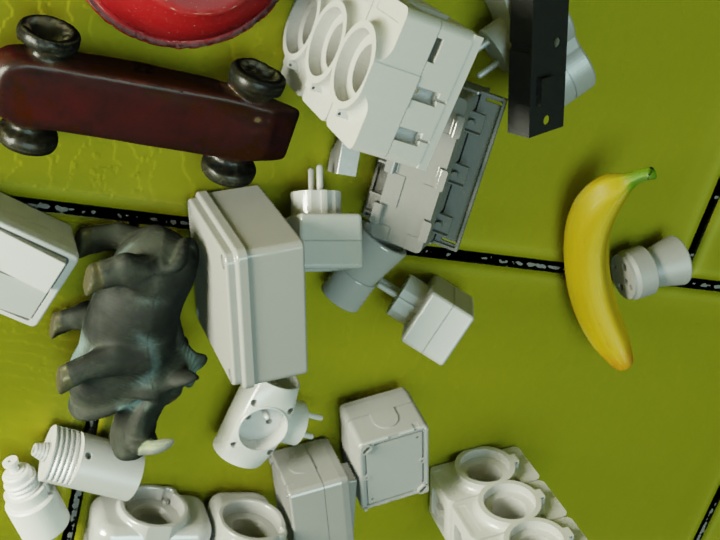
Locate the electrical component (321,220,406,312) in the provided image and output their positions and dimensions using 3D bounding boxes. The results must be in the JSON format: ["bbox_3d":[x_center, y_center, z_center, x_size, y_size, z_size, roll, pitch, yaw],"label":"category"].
[{"bbox_3d":[0.000,0.000,0.833,0.044,0.044,0.065,25,110,-30],"label":"electrical component"}]

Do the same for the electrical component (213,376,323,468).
[{"bbox_3d":[-0.068,0.120,0.868,0.079,0.044,0.077,17,109,-28],"label":"electrical component"}]

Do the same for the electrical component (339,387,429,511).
[{"bbox_3d":[0.020,0.154,0.915,0.062,0.061,0.096,-14,129,-14],"label":"electrical component"}]

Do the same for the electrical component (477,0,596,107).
[{"bbox_3d":[0.111,-0.168,0.779,0.074,0.052,0.138,-35,124,-1],"label":"electrical component"}]

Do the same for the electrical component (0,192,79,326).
[{"bbox_3d":[-0.245,-0.012,0.716,0.096,0.061,0.061,28,104,-31],"label":"electrical component"}]

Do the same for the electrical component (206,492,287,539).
[{"bbox_3d":[-0.095,0.228,0.884,0.054,0.095,0.059,5,114,-24],"label":"electrical component"}]

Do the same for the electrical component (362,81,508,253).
[{"bbox_3d":[0.050,-0.078,0.789,0.079,0.063,0.121,22,113,12],"label":"electrical component"}]

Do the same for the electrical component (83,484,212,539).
[{"bbox_3d":[-0.172,0.214,0.871,0.095,0.053,0.059,6,114,-24],"label":"electrical component"}]

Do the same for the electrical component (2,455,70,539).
[{"bbox_3d":[-0.253,0.175,0.826,0.040,0.040,0.078,-22,122,-10],"label":"electrical component"}]

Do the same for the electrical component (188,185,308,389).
[{"bbox_3d":[-0.080,0.009,0.766,0.056,0.108,0.108,-11,120,-19],"label":"electrical component"}]

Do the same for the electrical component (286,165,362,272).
[{"bbox_3d":[-0.032,-0.038,0.790,0.047,0.066,0.076,0,88,-22],"label":"electrical component"}]

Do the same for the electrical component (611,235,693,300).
[{"bbox_3d":[0.251,-0.002,0.929,0.055,0.045,0.045,-16,121,-13],"label":"electrical component"}]

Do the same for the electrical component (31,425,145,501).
[{"bbox_3d":[-0.212,0.147,0.826,0.081,0.043,0.043,21,107,-29],"label":"electrical component"}]

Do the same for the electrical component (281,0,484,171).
[{"bbox_3d":[0.004,-0.138,0.694,0.062,0.150,0.089,13,111,-28],"label":"electrical component"}]

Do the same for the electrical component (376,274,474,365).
[{"bbox_3d":[0.047,0.029,0.857,0.077,0.065,0.047,32,103,-2],"label":"electrical component"}]

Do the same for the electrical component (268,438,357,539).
[{"bbox_3d":[-0.037,0.200,0.913,0.061,0.061,0.096,-13,121,-15],"label":"electrical component"}]

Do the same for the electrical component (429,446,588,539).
[{"bbox_3d":[0.129,0.225,0.938,0.089,0.150,0.061,-11,121,-16],"label":"electrical component"}]
